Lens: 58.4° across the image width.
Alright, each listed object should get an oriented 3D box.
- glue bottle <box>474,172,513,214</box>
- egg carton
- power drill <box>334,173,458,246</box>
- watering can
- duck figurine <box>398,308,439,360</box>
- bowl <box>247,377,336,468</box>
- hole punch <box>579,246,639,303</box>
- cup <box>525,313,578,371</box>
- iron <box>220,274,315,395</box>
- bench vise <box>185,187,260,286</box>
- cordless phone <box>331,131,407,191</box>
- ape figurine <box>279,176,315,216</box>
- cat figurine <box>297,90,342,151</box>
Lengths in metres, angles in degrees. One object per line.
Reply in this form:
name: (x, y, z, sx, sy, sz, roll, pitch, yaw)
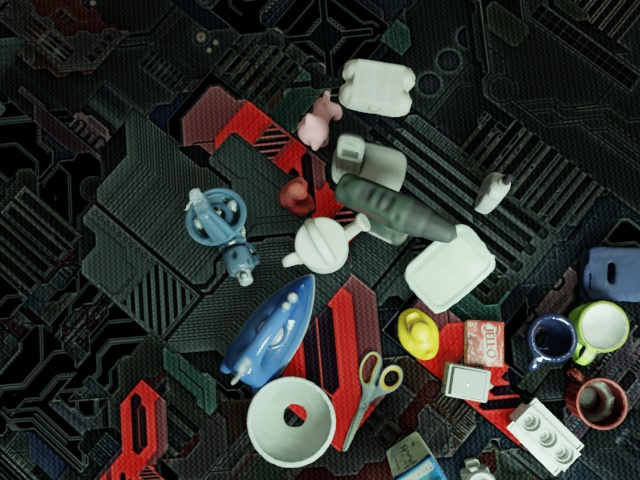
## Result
glue bottle: (0.336, -0.099, 1.087, 0.037, 0.173, 0.078, 22, 85, 5)
egg carton: (0.116, -0.310, 1.173, 0.150, 0.069, 0.107, 9, 84, 4)
power drill: (0.136, -0.047, 1.071, 0.229, 0.208, 0.076, 26, 85, 5)
watering can: (0.009, 0.002, 1.078, 0.101, 0.194, 0.173, 41, 87, 7)
duck figurine: (0.193, 0.182, 1.104, 0.077, 0.086, 0.104, -25, 83, 0)
bowl: (-0.053, 0.344, 1.102, 0.167, 0.075, 0.167, 0, 83, 2)
hole punch: (0.559, 0.068, 1.099, 0.101, 0.091, 0.109, 3, 84, 3)
cup: (0.421, 0.196, 1.089, 0.091, 0.095, 0.118, 34, 86, 6)
iron: (-0.090, 0.169, 1.090, 0.118, 0.141, 0.258, 32, 86, 6)
bench vise: (-0.175, -0.022, 1.076, 0.121, 0.220, 0.207, -44, 83, -3)
cordless phone: (0.095, -0.153, 1.097, 0.147, 0.185, 0.094, 9, 84, 4)
ape figurine: (-0.046, -0.091, 1.143, 0.076, 0.092, 0.078, 12, 84, 4)
cat figurine: (-0.005, -0.238, 1.145, 0.067, 0.118, 0.128, 22, 85, 5)
